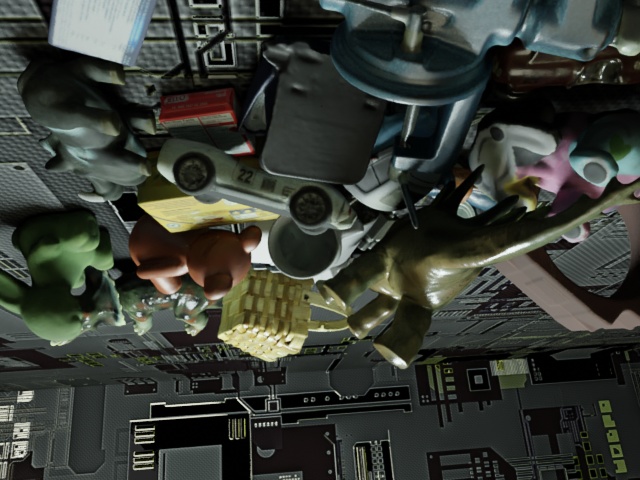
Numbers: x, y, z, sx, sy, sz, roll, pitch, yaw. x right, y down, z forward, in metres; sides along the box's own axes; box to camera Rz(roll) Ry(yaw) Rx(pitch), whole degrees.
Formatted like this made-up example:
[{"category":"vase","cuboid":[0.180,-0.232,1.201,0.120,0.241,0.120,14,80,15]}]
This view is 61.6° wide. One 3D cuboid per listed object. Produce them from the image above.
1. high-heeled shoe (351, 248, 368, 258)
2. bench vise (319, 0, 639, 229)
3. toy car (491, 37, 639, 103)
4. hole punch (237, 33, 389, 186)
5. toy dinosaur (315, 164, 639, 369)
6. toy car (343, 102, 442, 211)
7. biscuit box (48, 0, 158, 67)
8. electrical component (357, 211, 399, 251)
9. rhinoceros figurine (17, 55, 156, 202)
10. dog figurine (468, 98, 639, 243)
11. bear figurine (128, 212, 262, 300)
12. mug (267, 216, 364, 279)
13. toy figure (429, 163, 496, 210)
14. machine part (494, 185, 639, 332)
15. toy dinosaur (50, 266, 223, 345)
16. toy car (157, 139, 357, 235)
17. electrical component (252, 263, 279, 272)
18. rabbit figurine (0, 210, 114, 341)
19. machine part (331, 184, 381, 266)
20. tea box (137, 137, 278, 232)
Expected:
[{"category":"high-heeled shoe","cuboid":[0.106,-0.008,0.876,0.145,0.086,0.248,32,130,3]},{"category":"bench vise","cuboid":[0.103,-0.129,0.401,0.224,0.129,0.240,4,141,-2]},{"category":"toy car","cuboid":[0.253,-0.160,0.477,0.202,0.053,0.089,-2,156,-4]},{"category":"hole punch","cuboid":[-0.007,-0.122,0.489,0.142,0.092,0.115,8,115,-27]},{"category":"toy dinosaur","cuboid":[0.104,0.017,0.523,0.198,0.105,0.471,-44,-173,-8]},{"category":"toy car","cuboid":[0.080,-0.083,0.573,0.109,0.103,0.162,12,156,-39]},{"category":"biscuit box","cuboid":[-0.113,-0.189,0.305,0.059,0.063,0.202,8,156,-29]},{"category":"electrical component","cuboid":[0.096,-0.021,0.812,0.094,0.021,0.063,-52,159,20]},{"category":"rhinoceros figurine","cuboid":[-0.219,-0.094,0.519,0.112,0.073,0.190,-4,159,-5]},{"category":"dog figurine","cuboid":[0.288,-0.099,0.552,0.219,0.192,0.108,-29,137,-27]},{"category":"bear figurine","cuboid":[-0.158,0.023,0.722,0.196,0.120,0.131,16,158,27]},{"category":"mug","cuboid":[-0.001,-0.002,0.642,0.110,0.080,0.107,-24,177,4]},{"category":"toy figure","cuboid":[0.190,-0.070,0.694,0.154,0.058,0.064,8,154,-23]},{"category":"machine part","cuboid":[0.316,-0.009,0.634,0.201,0.201,0.087,41,166,4]},{"category":"toy dinosaur","cuboid":[-0.271,0.097,0.976,0.405,0.131,0.192,-7,161,-12]},{"category":"toy car","cuboid":[-0.061,-0.051,0.530,0.202,0.056,0.073,16,176,4]},{"category":"electrical component","cuboid":[-0.073,0.023,0.846,0.075,0.047,0.119,-1,-179,-8]},{"category":"rabbit figurine","cuboid":[-0.378,0.054,0.744,0.159,0.170,0.121,0,159,-13]},{"category":"machine part","cuboid":[0.029,-0.022,0.760,0.079,0.079,0.243,0,158,-12]},{"category":"tea box","cuboid":[-0.114,-0.064,0.630,0.170,0.068,0.098,-6,160,5]}]
